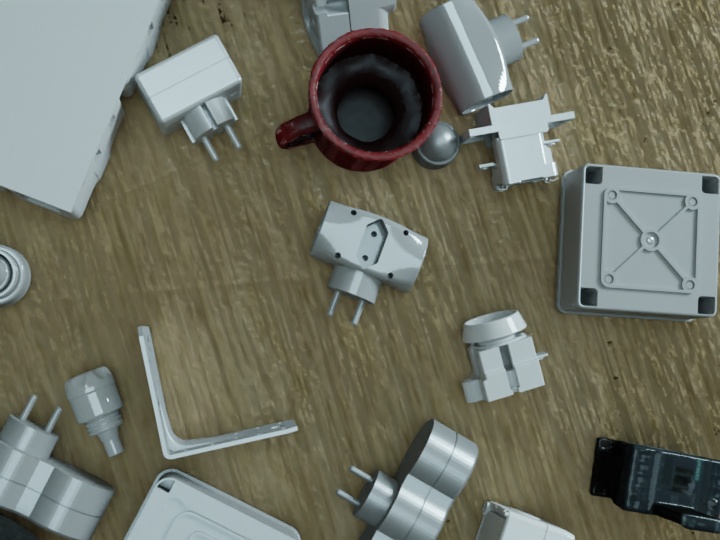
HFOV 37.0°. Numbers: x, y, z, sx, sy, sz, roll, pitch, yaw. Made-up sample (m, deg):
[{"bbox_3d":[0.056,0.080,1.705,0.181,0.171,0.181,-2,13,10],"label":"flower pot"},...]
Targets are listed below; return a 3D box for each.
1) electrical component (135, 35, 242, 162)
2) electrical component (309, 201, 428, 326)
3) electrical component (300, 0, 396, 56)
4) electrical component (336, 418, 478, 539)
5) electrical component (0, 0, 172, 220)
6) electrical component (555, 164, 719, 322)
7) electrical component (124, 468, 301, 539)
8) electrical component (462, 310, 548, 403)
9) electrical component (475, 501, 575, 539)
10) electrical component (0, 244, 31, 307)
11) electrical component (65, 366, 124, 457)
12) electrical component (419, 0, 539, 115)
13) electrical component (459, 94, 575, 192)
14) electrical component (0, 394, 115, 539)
[{"bbox_3d":[-0.113,-0.116,0.774,0.066,0.047,0.076,-29,89,-9],"label":"electrical component"},{"bbox_3d":[0.000,0.000,0.780,0.077,0.043,0.079,21,83,-5],"label":"electrical component"},{"bbox_3d":[-0.011,-0.206,0.770,0.059,0.095,0.053,-16,47,-8],"label":"electrical component"},{"bbox_3d":[0.019,0.167,0.764,0.074,0.052,0.138,31,82,-4],"label":"electrical component"},{"bbox_3d":[-0.214,-0.141,0.757,0.105,0.060,0.186,21,83,-5],"label":"electrical component"},{"bbox_3d":[0.206,-0.019,0.801,0.109,0.056,0.108,4,85,-7],"label":"electrical component"},{"bbox_3d":[-0.104,0.195,0.744,0.113,0.057,0.078,28,82,-4],"label":"electrical component"},{"bbox_3d":[0.103,0.061,0.788,0.066,0.048,0.055,-16,95,-8],"label":"electrical component"},{"bbox_3d":[0.110,0.222,0.766,0.061,0.062,0.096,20,83,-5],"label":"electrical component"},{"bbox_3d":[-0.252,0.003,0.739,0.043,0.062,0.043,1,85,-7],"label":"electrical component"},{"bbox_3d":[-0.182,0.101,0.754,0.035,0.035,0.061,-21,91,-8],"label":"electrical component"},{"bbox_3d":[0.096,-0.167,0.806,0.079,0.043,0.077,-23,88,-9],"label":"electrical component"},{"bbox_3d":[0.118,-0.093,0.805,0.081,0.042,0.063,-11,90,-7],"label":"electrical component"},{"bbox_3d":[-0.231,0.123,0.736,0.138,0.052,0.073,26,82,-5],"label":"electrical component"}]
